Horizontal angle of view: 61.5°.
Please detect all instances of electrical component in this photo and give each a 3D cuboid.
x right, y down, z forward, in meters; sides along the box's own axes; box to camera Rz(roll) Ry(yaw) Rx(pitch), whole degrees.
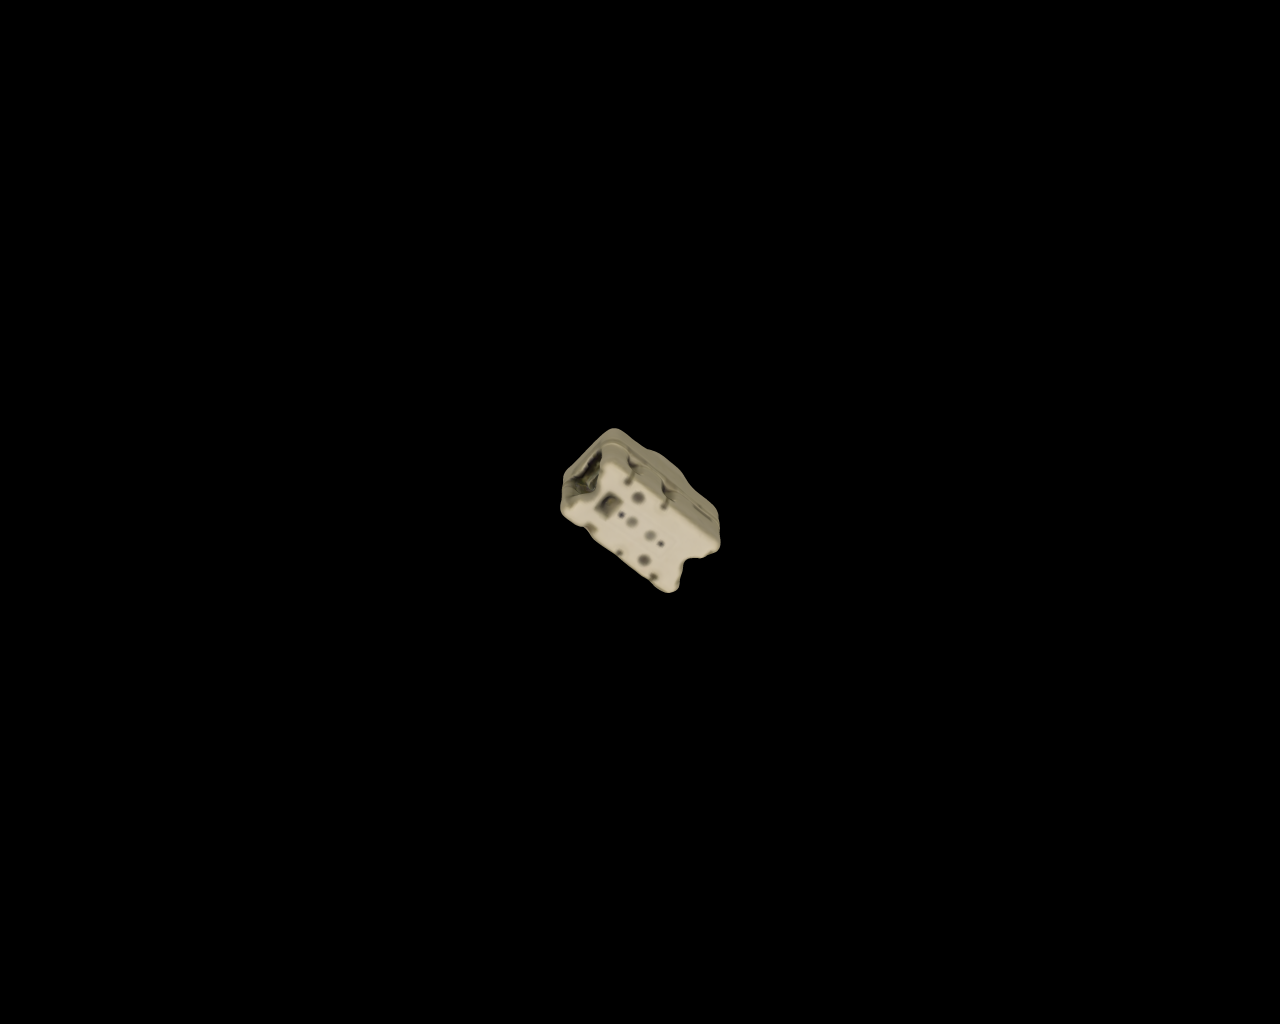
[{"bbox_3d":[0.001,-0.003,0.650,0.089,0.050,0.056,38,22,-18],"label":"electrical component"}]
